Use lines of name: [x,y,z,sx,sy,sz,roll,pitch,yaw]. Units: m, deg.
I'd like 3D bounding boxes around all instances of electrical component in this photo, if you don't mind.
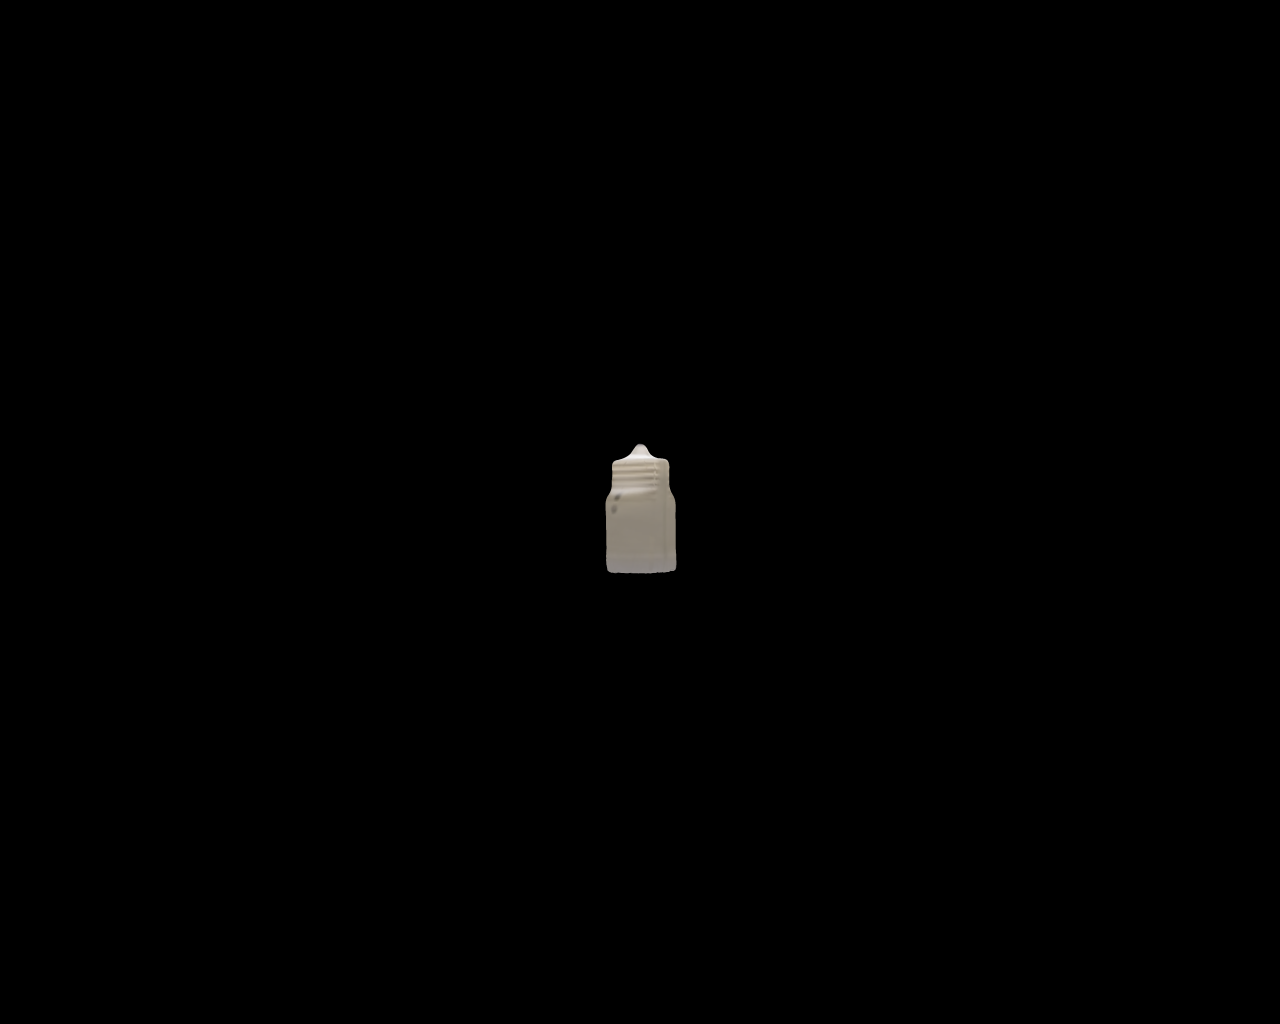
electrical component: [0.001,-0.003,0.650,0.043,0.081,0.043,0,0,0]
